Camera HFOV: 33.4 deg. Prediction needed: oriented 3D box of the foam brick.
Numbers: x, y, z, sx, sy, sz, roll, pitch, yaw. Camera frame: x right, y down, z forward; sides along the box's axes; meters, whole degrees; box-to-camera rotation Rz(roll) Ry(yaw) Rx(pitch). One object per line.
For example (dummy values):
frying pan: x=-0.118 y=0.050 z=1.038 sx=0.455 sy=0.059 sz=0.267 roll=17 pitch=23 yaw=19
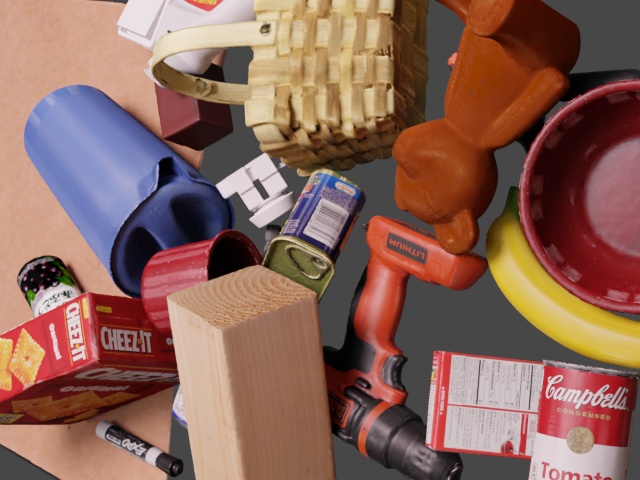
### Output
foam brick: x=-0.127 y=-0.137 z=1.068 sx=0.051 sy=0.052 sz=0.078 roll=-25 pitch=66 yaw=32

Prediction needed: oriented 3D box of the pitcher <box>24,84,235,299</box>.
pitcher: x=-0.203 y=-0.049 z=1.073 sx=0.149 sy=0.144 sz=0.243 roll=-50 pitch=51 yaw=4

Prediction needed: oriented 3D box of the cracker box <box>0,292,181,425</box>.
cracker box: x=-0.225 y=0.121 z=1.023 sx=0.214 sy=0.163 sz=0.072 roll=-23 pitch=69 yaw=33

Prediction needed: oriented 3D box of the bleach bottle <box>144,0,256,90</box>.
bleach bottle: x=-0.068 y=-0.238 z=1.002 sx=0.251 sy=0.068 sz=0.103 roll=-46 pitch=54 yaw=7

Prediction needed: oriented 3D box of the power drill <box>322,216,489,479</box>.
power drill: x=0.067 y=0.087 z=0.867 sx=0.185 sy=0.057 sz=0.188 roll=28 pitch=98 yaw=39

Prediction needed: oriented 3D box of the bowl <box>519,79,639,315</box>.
bowl: x=0.226 y=-0.030 z=0.751 sx=0.162 sy=0.055 sz=0.162 roll=1 pitch=94 yaw=24

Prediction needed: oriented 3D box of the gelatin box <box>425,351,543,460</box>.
gelatin box: x=0.127 y=0.124 z=0.800 sx=0.030 sy=0.089 sz=0.073 roll=142 pitch=134 yaw=-81

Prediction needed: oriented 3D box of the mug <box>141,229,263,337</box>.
mug: x=-0.102 y=0.054 z=0.956 sx=0.082 sy=0.093 sz=0.117 roll=-11 pitch=98 yaw=31

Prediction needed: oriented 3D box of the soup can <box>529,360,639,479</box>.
soup can: x=0.186 y=0.140 z=0.757 sx=0.069 sy=0.068 sz=0.102 roll=5 pitch=85 yaw=39

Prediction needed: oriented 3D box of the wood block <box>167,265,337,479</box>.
wood block: x=-0.052 y=0.137 z=0.867 sx=0.090 sy=0.090 sz=0.206 roll=23 pitch=125 yaw=51

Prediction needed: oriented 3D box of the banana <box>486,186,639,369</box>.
banana: x=0.183 y=0.040 z=0.798 sx=0.198 sy=0.037 sz=0.070 roll=49 pitch=113 yaw=34

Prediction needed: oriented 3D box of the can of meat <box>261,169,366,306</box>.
can of meat: x=-0.006 y=0.001 z=0.902 sx=0.083 sy=0.057 sz=0.102 roll=-62 pitch=-1 yaw=-33

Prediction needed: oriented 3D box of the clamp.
clamp: x=0.175 y=-0.113 z=0.835 sx=0.120 sy=0.039 sz=0.172 roll=-52 pitch=59 yaw=17

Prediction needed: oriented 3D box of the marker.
marker: x=-0.179 y=0.208 z=1.061 sx=0.121 sy=0.020 sz=0.020 roll=17 pitch=91 yaw=39

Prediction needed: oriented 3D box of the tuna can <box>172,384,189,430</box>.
tuna can: x=-0.089 y=0.152 z=0.959 sx=0.086 sy=0.086 sz=0.034 roll=24 pitch=98 yaw=39
